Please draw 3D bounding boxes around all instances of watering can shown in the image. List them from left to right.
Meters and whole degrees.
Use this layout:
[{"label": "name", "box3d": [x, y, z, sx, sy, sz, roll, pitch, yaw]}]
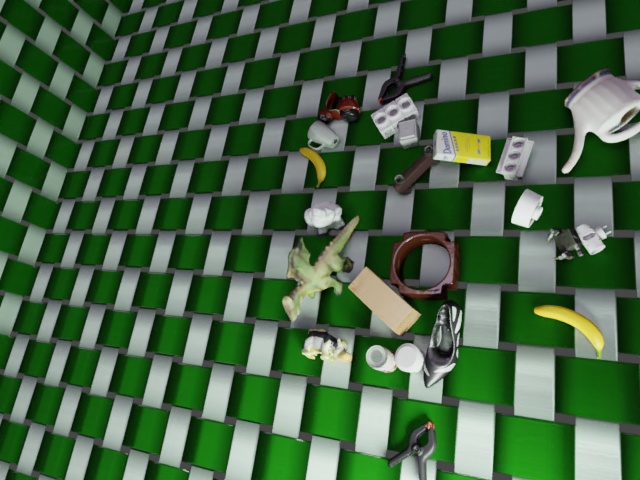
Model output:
[{"label": "watering can", "box3d": [0.807, -0.362, 1.509, 0.346, 0.102, 0.229, -35, 56, 10]}]

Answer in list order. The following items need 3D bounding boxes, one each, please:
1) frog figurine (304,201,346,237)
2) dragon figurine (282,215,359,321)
[{"label": "frog figurine", "box3d": [0.005, -0.089, 1.769, 0.137, 0.157, 0.125, -1, 67, 27]}, {"label": "dragon figurine", "box3d": [-0.008, 0.068, 1.665, 0.123, 0.240, 0.414, 14, 78, 36]}]
